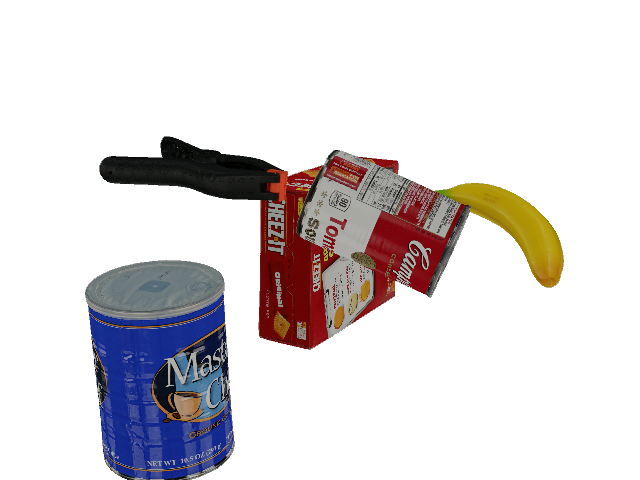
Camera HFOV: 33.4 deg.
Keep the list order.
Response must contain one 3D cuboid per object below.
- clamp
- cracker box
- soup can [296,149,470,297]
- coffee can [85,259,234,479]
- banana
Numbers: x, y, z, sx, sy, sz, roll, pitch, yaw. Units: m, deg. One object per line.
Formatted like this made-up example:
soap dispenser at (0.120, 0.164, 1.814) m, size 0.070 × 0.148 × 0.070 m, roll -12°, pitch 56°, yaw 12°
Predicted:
clamp at (-0.116, -0.063, 0.993) m, size 0.172 × 0.039 × 0.120 m, roll 13°, pitch 27°, yaw 30°
cracker box at (0.012, 0.005, 1.152) m, size 0.072 × 0.164 × 0.213 m, roll 8°, pitch 16°, yaw 27°
soup can at (0.043, -0.013, 0.730) m, size 0.102 × 0.068 × 0.068 m, roll 24°, pitch 3°, yaw 8°
coffee can at (-0.121, 0.098, 0.814) m, size 0.103 × 0.140 × 0.103 m, roll -2°, pitch 19°, yaw 0°
banana at (0.191, -0.013, 1.073) m, size 0.069 × 0.037 × 0.198 m, roll -34°, pitch 39°, yaw -13°
